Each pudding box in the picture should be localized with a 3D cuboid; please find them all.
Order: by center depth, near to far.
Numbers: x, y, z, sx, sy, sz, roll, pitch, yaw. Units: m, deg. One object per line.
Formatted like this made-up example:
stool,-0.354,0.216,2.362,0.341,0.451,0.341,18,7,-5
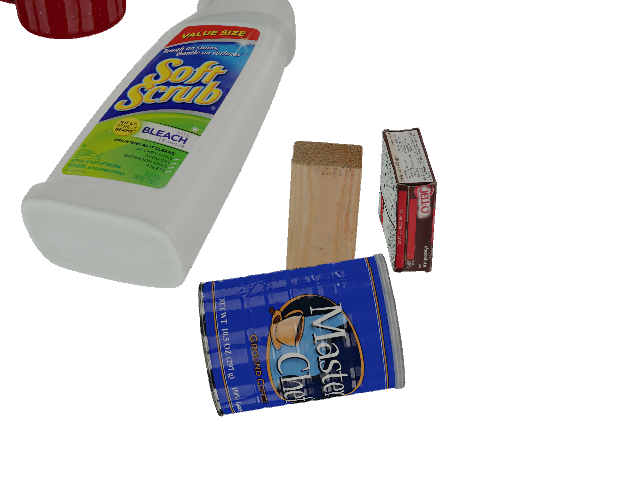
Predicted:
pudding box,0.077,-0.038,0.954,0.039,0.090,0.113,-2,31,-5

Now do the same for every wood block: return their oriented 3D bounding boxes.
wood block,0.003,-0.016,1.389,0.090,0.206,0.091,4,25,0

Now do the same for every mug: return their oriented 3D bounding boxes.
mug,-0.201,-0.201,0.789,0.117,0.081,0.093,-1,36,1

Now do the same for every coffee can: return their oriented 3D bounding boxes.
coffee can,-0.014,0.071,0.804,0.140,0.103,0.103,-9,0,-1

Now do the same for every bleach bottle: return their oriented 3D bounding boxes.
bleach bottle,-0.085,-0.089,0.675,0.103,0.250,0.068,11,-37,15
